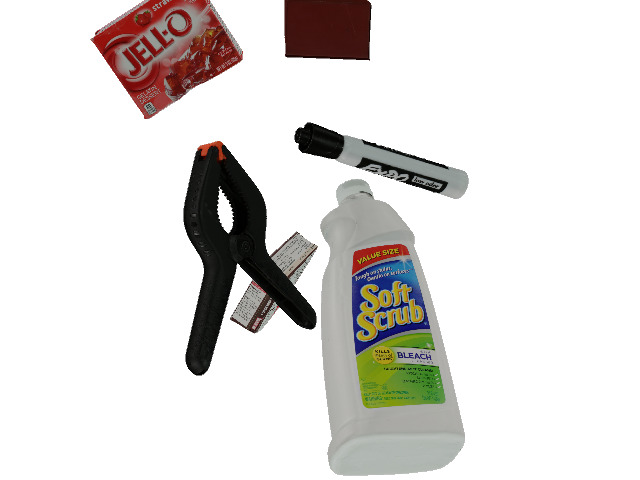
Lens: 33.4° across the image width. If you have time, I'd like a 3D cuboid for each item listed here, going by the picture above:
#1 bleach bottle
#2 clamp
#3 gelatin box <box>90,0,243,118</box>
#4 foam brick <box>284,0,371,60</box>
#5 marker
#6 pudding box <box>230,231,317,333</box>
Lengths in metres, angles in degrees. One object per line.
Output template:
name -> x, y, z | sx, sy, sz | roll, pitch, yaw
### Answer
bleach bottle -> 0.039, 0.056, 0.842 | 0.102, 0.251, 0.068 | 1, -37, -16
clamp -> -0.075, 0.011, 1.014 | 0.036, 0.210, 0.164 | -8, 0, 42
gelatin box -> -0.113, -0.144, 0.794 | 0.089, 0.073, 0.030 | -30, 20, 9
foam brick -> 0.006, -0.192, 0.967 | 0.078, 0.051, 0.053 | 2, 16, -2
marker -> 0.038, -0.049, 0.660 | 0.121, 0.020, 0.020 | 15, -7, -27
pudding box -> -0.054, 0.049, 1.271 | 0.039, 0.090, 0.113 | 32, 28, 4
